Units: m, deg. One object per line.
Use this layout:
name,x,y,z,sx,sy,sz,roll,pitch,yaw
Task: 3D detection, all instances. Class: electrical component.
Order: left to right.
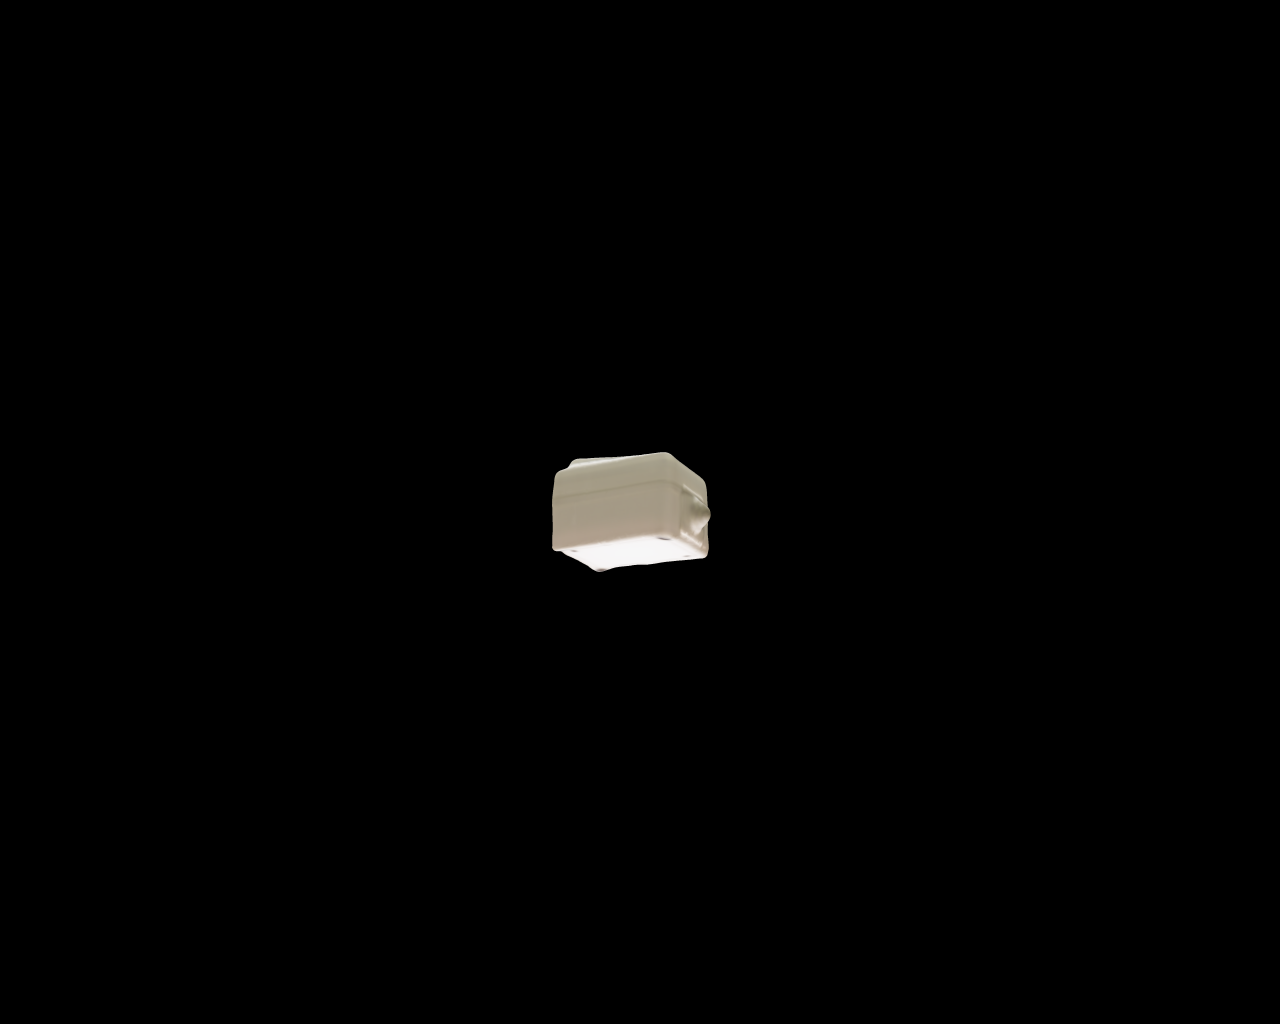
electrical component,0.001,-0.003,0.650,0.096,0.061,0.061,-8,-19,24
